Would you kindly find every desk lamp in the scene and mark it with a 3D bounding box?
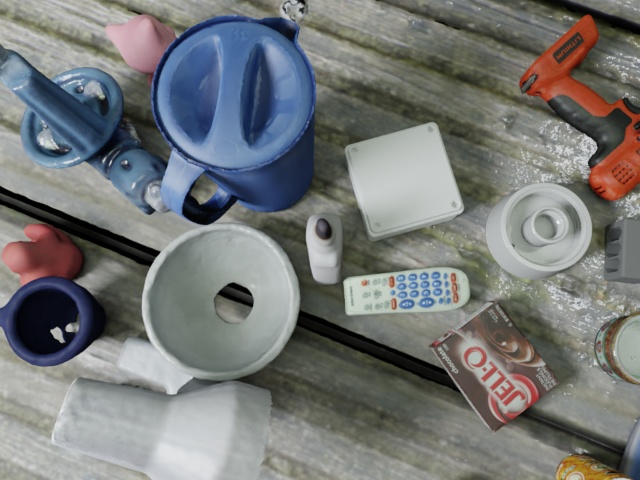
[{"bbox_3d":[-0.140,0.172,0.544,0.203,0.213,0.118,16,82,4],"label":"desk lamp"}]

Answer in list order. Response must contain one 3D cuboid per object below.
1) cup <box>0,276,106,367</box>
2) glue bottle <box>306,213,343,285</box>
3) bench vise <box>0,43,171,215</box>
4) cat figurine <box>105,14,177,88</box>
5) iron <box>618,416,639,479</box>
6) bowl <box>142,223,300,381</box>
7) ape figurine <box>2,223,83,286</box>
[{"bbox_3d":[-0.287,0.088,0.621,0.117,0.095,0.092,2,81,2],"label":"cup"},{"bbox_3d":[0.005,0.002,0.586,0.037,0.173,0.078,-3,81,2],"label":"glue bottle"},{"bbox_3d":[-0.231,-0.120,0.588,0.207,0.220,0.121,23,82,5],"label":"bench vise"},{"bbox_3d":[-0.175,-0.202,0.651,0.127,0.118,0.067,43,85,7],"label":"cat figurine"},{"bbox_3d":[0.391,0.217,0.558,0.118,0.141,0.258,20,82,5],"label":"iron"},{"bbox_3d":[-0.102,0.068,0.629,0.167,0.075,0.167,0,81,2],"label":"bowl"},{"bbox_3d":[-0.314,0.019,0.634,0.076,0.092,0.078,19,82,5],"label":"ape figurine"}]
